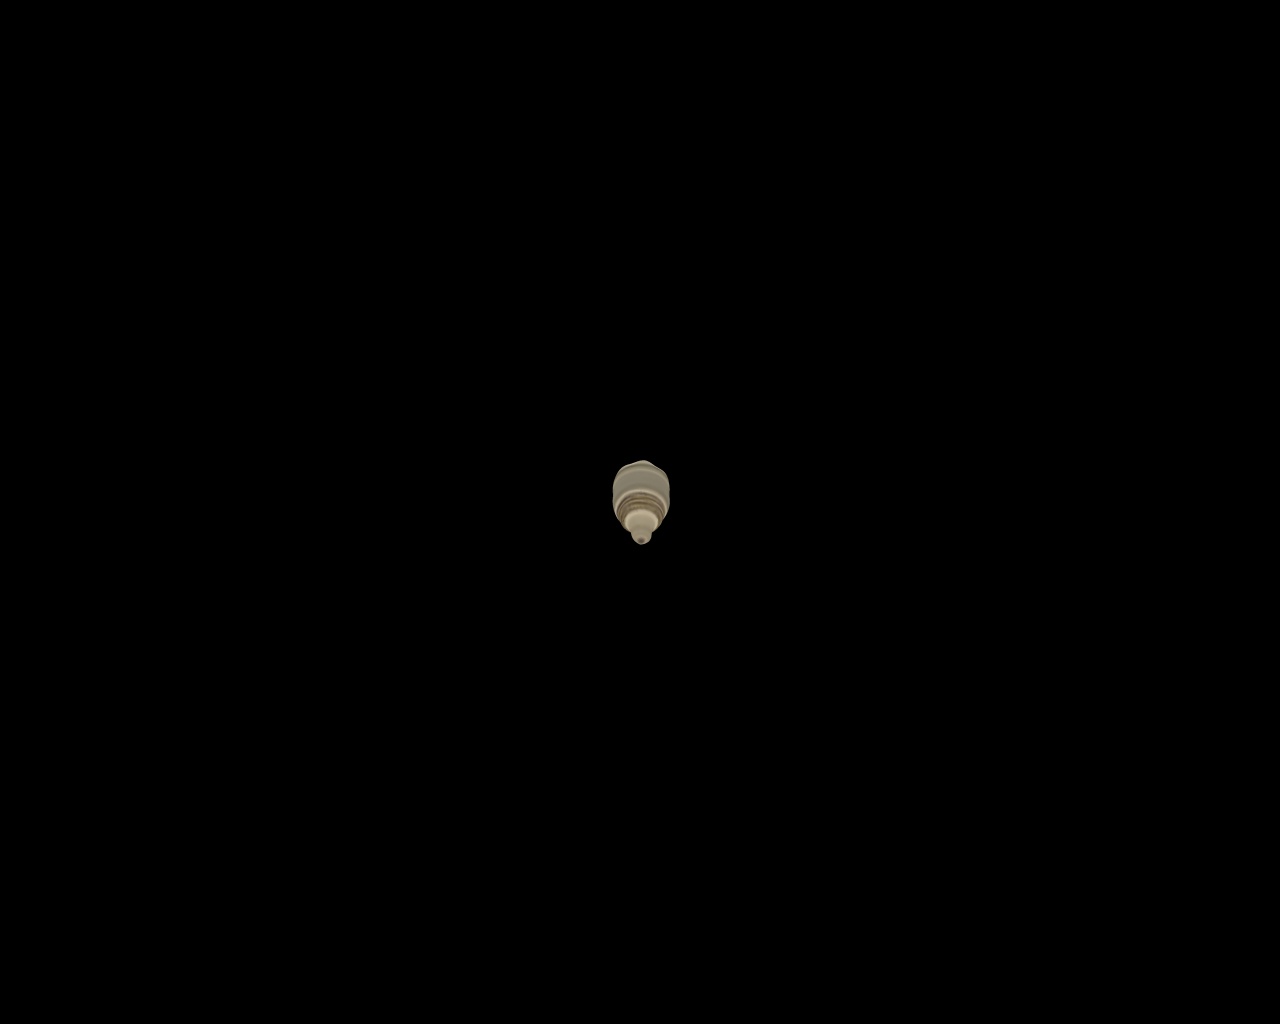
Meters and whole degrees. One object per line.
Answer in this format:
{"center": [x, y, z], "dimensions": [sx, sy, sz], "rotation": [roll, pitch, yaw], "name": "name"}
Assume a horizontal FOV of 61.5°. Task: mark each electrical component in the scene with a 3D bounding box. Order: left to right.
{"center": [0.001, -0.003, 0.650], "dimensions": [0.035, 0.035, 0.061], "rotation": [0, 41, 0], "name": "electrical component"}
